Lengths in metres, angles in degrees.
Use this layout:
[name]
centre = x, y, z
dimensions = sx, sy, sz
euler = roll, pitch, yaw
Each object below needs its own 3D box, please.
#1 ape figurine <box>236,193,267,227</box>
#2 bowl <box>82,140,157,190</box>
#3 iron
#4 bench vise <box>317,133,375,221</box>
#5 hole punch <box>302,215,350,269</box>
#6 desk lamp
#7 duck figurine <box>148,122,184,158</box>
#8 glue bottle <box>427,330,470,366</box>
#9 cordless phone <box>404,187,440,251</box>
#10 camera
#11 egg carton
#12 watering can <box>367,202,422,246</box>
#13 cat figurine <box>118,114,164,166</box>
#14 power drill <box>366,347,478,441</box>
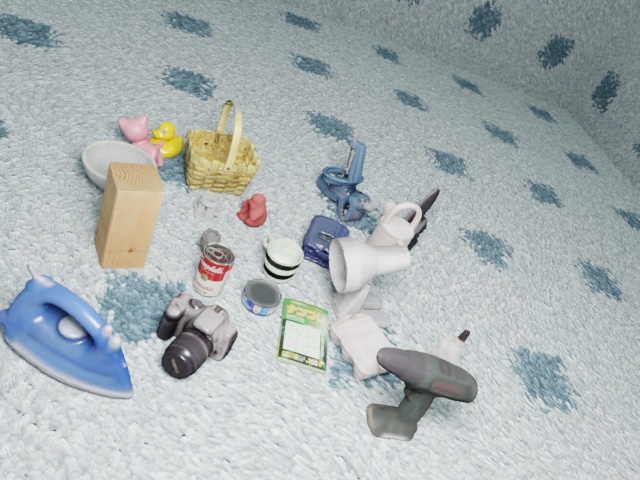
[ape figurine]
centre = -0.163, -0.080, 1.431
dimensions = 0.076, 0.092, 0.077
euler = 18, 36, -14
[bowl]
centre = -0.472, -0.157, 1.339
dimensions = 0.168, 0.074, 0.167
euler = 18, 36, -14
[iron]
centre = -0.399, 0.149, 0.946
dimensions = 0.258, 0.141, 0.119
euler = 32, 35, 6
[bench vise]
centre = 0.100, -0.176, 1.614
dimensions = 0.207, 0.219, 0.122
euler = 39, 37, 15
[hole punch]
centre = 0.013, 0.005, 1.442
dimensions = 0.109, 0.091, 0.101
euler = 24, 35, -5
[desk lamp]
centre = 0.099, 0.090, 1.287
dimensions = 0.204, 0.213, 0.117
euler = 6, 40, -27
[duck figurine]
centre = -0.406, -0.273, 1.517
dimensions = 0.105, 0.086, 0.077
euler = -15, 53, -44
[glue bottle]
centre = 0.274, 0.250, 1.237
dimensions = 0.078, 0.173, 0.037
euler = 41, 37, 18
[cordless phone]
centre = 0.264, -0.064, 1.613
dimensions = 0.094, 0.185, 0.148
euler = 33, 36, 8
[camera]
centre = -0.239, 0.176, 1.053
dimensions = 0.143, 0.100, 0.137
euler = 32, 35, 5
[egg carton]
centre = 0.091, 0.227, 1.234
dimensions = 0.107, 0.069, 0.150
euler = -8, 48, -39
[watering can]
centre = 0.194, -0.029, 1.515
dimensions = 0.101, 0.194, 0.172
euler = -5, 46, -37
[cat figurine]
centre = -0.447, -0.256, 1.441
dimensions = 0.127, 0.117, 0.067
euler = 32, 35, 6
[power drill]
centre = 0.173, 0.292, 1.087
dimensions = 0.230, 0.208, 0.075
euler = 13, 38, -20
